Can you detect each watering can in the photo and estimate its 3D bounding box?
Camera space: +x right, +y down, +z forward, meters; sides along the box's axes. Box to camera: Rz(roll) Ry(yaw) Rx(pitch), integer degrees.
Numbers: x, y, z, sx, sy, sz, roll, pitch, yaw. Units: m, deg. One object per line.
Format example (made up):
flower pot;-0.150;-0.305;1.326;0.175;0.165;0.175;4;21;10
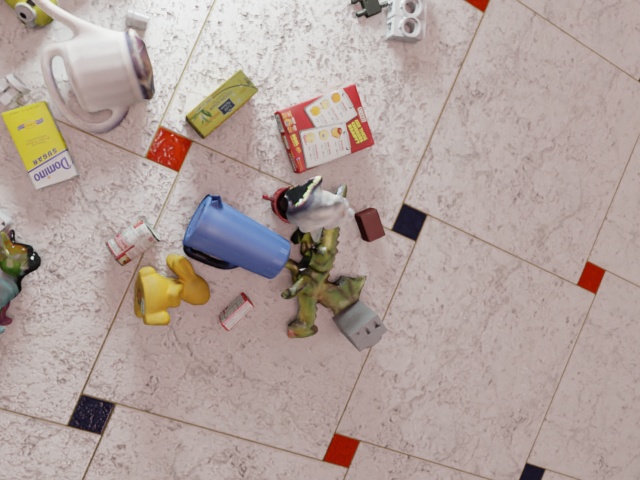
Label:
watering can;-0.489;-0.402;1.107;0.225;0.106;0.341;-17;119;-13

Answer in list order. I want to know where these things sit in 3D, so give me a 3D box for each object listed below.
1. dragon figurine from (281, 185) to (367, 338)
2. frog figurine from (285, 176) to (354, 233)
dragon figurine;0.024;0.081;1.346;0.239;0.123;0.411;37;86;-34
frog figurine;0.004;-0.061;1.216;0.136;0.125;0.157;-35;119;23
